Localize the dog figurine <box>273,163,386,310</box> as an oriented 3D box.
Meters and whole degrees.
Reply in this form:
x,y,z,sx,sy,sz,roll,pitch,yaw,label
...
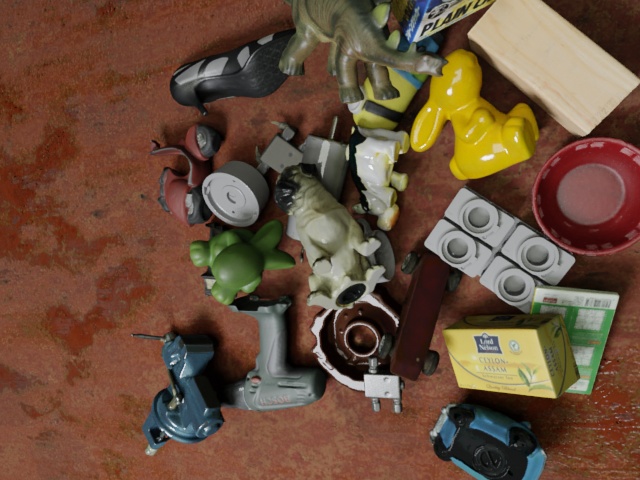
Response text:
x,y,z,sx,sy,sz,roll,pitch,yaw,label
0.002,-0.005,0.806,0.172,0.121,0.191,98,150,-44,dog figurine

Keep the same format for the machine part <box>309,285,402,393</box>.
x,y,z,sx,sy,sz,roll,pitch,yaw,label
0.072,0.160,0.890,0.180,0.056,0.179,3,100,17,machine part

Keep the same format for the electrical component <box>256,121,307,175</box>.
x,y,z,sx,sy,sz,roll,pitch,yaw,label
-0.065,-0.150,0.904,0.078,0.045,0.102,27,110,-16,electrical component

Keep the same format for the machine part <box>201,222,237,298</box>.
x,y,z,sx,sy,sz,roll,pitch,yaw,label
-0.183,0.036,0.973,0.084,0.039,0.138,0,100,27,machine part

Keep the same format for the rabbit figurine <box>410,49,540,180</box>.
x,y,z,sx,sy,sz,roll,pitch,yaw,label
0.211,-0.180,0.764,0.162,0.122,0.173,-16,113,42,rabbit figurine

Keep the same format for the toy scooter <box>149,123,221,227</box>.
x,y,z,sx,sy,sz,roll,pitch,yaw,label
-0.249,-0.119,0.954,0.135,0.075,0.183,11,98,17,toy scooter

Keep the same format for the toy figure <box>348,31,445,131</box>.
x,y,z,sx,sy,sz,roll,pitch,yaw,label
0.116,-0.240,0.808,0.089,0.082,0.180,45,106,11,toy figure

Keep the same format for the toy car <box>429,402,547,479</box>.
x,y,z,sx,sy,sz,roll,pitch,yaw,label
0.255,0.305,0.821,0.162,0.103,0.109,24,105,18,toy car

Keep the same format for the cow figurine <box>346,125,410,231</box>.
x,y,z,sx,sy,sz,roll,pitch,yaw,label
0.082,-0.092,0.826,0.098,0.068,0.167,18,130,24,cow figurine

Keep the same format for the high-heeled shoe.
x,y,z,sx,sy,sz,roll,pitch,yaw,label
-0.142,-0.300,0.912,0.249,0.086,0.145,-34,52,2,high-heeled shoe

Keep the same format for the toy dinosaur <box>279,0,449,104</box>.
x,y,z,sx,sy,sz,roll,pitch,yaw,label
0.011,-0.325,0.754,0.472,0.105,0.198,41,134,42,toy dinosaur

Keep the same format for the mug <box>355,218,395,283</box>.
x,y,z,sx,sy,sz,roll,pitch,yaw,label
0.053,0.025,0.866,0.107,0.081,0.109,-17,99,28,mug

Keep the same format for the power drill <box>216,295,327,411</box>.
x,y,z,sx,sy,sz,roll,pitch,yaw,label
-0.107,0.202,0.945,0.232,0.086,0.207,-5,92,28,power drill

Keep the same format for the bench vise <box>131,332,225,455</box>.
x,y,z,sx,sy,sz,roll,pitch,yaw,label
-0.270,0.293,0.986,0.224,0.129,0.240,46,114,26,bench vise

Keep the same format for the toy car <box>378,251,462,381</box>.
x,y,z,sx,sy,sz,roll,pitch,yaw,label
0.151,0.111,0.817,0.089,0.053,0.202,21,71,-5,toy car

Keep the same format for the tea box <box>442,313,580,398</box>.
x,y,z,sx,sy,sz,roll,pitch,yaw,label
0.269,0.162,0.772,0.170,0.068,0.098,-17,91,57,tea box

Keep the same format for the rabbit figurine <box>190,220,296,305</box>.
x,y,z,sx,sy,sz,roll,pitch,yaw,label
-0.121,0.040,0.864,0.159,0.170,0.121,-20,98,-7,rabbit figurine

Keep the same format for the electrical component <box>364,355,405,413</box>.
x,y,z,sx,sy,sz,roll,pitch,yaw,label
0.102,0.228,0.852,0.063,0.021,0.094,-3,99,17,electrical component

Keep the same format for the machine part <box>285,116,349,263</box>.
x,y,z,sx,sy,sz,roll,pitch,yaw,label
-0.002,-0.081,0.872,0.079,0.079,0.243,17,104,16,machine part
